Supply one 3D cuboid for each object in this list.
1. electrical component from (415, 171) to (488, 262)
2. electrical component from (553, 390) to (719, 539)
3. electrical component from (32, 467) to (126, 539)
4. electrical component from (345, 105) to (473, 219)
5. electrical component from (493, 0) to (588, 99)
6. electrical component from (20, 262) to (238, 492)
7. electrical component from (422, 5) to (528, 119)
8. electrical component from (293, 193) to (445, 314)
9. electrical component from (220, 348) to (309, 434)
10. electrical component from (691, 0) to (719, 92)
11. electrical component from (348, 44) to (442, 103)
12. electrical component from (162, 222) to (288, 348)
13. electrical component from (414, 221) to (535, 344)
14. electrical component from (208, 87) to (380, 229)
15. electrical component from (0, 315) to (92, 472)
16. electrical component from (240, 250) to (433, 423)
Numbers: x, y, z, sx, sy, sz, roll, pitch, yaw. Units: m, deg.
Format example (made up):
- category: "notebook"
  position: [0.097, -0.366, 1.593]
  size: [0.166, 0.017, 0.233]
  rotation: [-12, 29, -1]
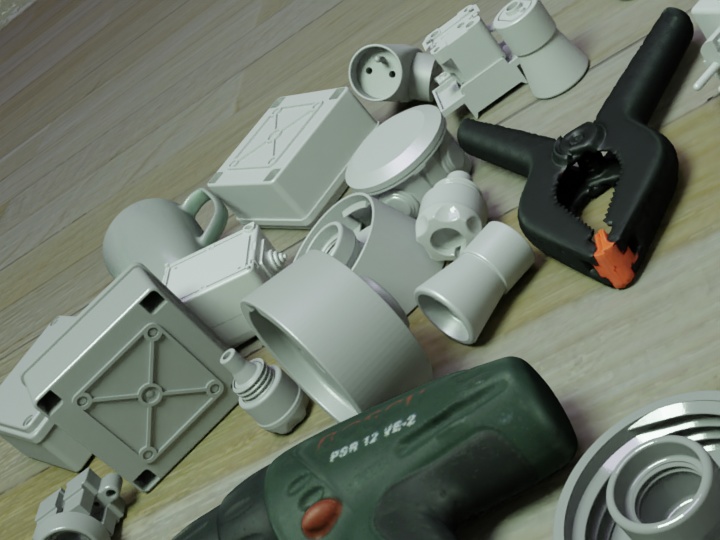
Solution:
- category: "electrical component"
  position: [0.059, -0.037, 0.674]
  size: [0.043, 0.043, 0.062]
  rotation: [-24, 32, 31]
- category: "electrical component"
  position: [0.122, 0.094, 0.393]
  size: [0.108, 0.060, 0.108]
  rotation: [-31, 30, 20]
- category: "electrical component"
  position: [-0.183, 0.166, 0.694]
  size: [0.066, 0.048, 0.055]
  rotation: [-36, 21, 11]
- category: "electrical component"
  position: [0.034, -0.071, 0.744]
  size: [0.080, 0.051, 0.080]
  rotation: [-31, 30, 20]
- category: "electrical component"
  position: [0.121, -0.155, 0.736]
  size: [0.044, 0.065, 0.044]
  rotation: [-31, 30, 20]
- category: "electrical component"
  position: [-0.146, 0.071, 0.712]
  size: [0.109, 0.108, 0.056]
  rotation: [-45, 31, -5]
- category: "electrical component"
  position: [0.083, -0.154, 0.785]
  size: [0.081, 0.063, 0.042]
  rotation: [-35, 28, 13]
- category: "electrical component"
  position: [0.000, 0.000, 0.700]
  size: [0.099, 0.064, 0.099]
  rotation: [-41, 30, 30]
- category: "electrical component"
  position: [-0.061, 0.071, 0.654]
  size: [0.035, 0.061, 0.035]
  rotation: [-32, 29, 20]
- category: "electrical component"
  position: [0.216, -0.126, 0.595]
  size: [0.076, 0.047, 0.066]
  rotation: [-47, 28, -10]
- category: "electrical component"
  position: [0.040, -0.153, 0.846]
  size: [0.079, 0.043, 0.077]
  rotation: [12, 15, 16]
- category: "electrical component"
  position: [-0.090, 0.016, 0.775]
  size: [0.096, 0.061, 0.061]
  rotation: [-24, 31, 15]
- category: "electrical component"
  position: [0.068, 0.004, 0.609]
  size: [0.065, 0.044, 0.044]
  rotation: [-46, 28, -18]
- category: "electrical component"
  position: [-0.053, -0.090, 0.873]
  size: [0.109, 0.056, 0.108]
  rotation: [4, 53, 54]
- category: "electrical component"
  position: [-0.227, 0.093, 0.838]
  size: [0.109, 0.056, 0.108]
  rotation: [-1, 48, 51]
- category: "electrical component"
  position: [-0.007, 0.037, 0.592]
  size: [0.060, 0.108, 0.108]
  rotation: [-43, 27, -15]
